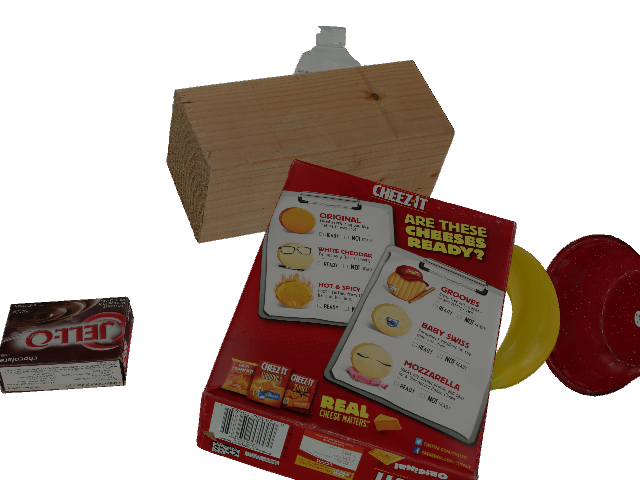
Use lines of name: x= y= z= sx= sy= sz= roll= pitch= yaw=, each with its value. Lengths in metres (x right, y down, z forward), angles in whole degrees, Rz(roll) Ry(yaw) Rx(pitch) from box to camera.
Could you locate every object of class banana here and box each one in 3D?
banana: x=0.158 y=0.055 z=0.859 sx=0.070 sy=0.037 sz=0.197 roll=4 pitch=34 yaw=14

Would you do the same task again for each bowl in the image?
bowl: x=0.289 y=0.074 z=1.039 sx=0.161 sy=0.162 sz=0.055 roll=0 pitch=0 yaw=-28

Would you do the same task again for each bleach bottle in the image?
bleach bottle: x=0.011 y=-0.096 z=1.118 sx=0.103 sy=0.251 sz=0.067 roll=13 pitch=16 yaw=34

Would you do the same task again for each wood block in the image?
wood block: x=-0.010 y=-0.074 z=0.862 sx=0.205 sy=0.091 sz=0.090 roll=-10 pitch=-35 yaw=-21

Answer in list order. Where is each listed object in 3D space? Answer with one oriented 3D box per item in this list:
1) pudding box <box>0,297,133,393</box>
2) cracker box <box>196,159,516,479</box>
pudding box: x=-0.230 y=0.094 z=0.968 sx=0.113 sy=0.039 sz=0.090 roll=-5 pitch=33 yaw=-2
cracker box: x=0.029 y=0.059 z=0.690 sx=0.164 sy=0.213 sz=0.072 roll=16 pitch=-44 yaw=2
